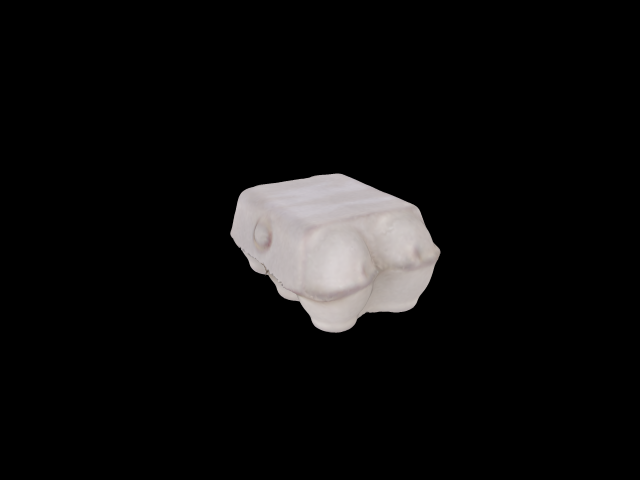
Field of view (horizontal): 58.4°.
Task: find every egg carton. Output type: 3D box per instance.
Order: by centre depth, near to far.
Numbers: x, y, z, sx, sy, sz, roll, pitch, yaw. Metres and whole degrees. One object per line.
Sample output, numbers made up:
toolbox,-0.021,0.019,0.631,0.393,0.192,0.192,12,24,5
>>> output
egg carton,0.004,0.001,0.400,0.107,0.069,0.149,-13,26,-29
